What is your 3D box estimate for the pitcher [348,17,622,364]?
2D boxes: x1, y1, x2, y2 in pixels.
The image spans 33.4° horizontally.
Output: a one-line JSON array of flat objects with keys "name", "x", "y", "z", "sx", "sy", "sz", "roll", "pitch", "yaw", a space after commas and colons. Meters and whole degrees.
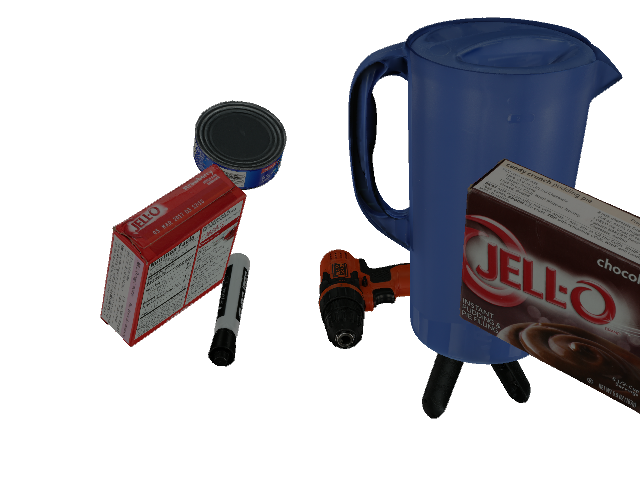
[{"name": "pitcher", "x": 0.114, "y": -0.035, "z": 0.789, "sx": 0.144, "sy": 0.243, "sz": 0.149, "roll": -21, "pitch": 34, "yaw": -36}]

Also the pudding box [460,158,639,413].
[{"name": "pudding box", "x": 0.125, "y": 0.021, "z": 0.529, "sx": 0.114, "sy": 0.090, "sz": 0.039, "roll": 26, "pitch": 50, "yaw": 30}]

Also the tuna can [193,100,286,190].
[{"name": "tuna can", "x": -0.077, "y": -0.089, "z": 1.005, "sx": 0.086, "sy": 0.086, "sz": 0.034, "roll": 0, "pitch": -37, "yaw": -12}]

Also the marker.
[{"name": "marker", "x": -0.067, "y": 0.051, "z": 0.791, "sx": 0.020, "sy": 0.020, "sz": 0.121, "roll": 0, "pitch": 34, "yaw": 3}]

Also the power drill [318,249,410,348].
[{"name": "power drill", "x": 0.091, "y": 0.062, "z": 1.222, "sx": 0.187, "sy": 0.057, "sz": 0.184, "roll": -2, "pitch": 28, "yaw": -1}]

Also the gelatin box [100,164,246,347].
[{"name": "gelatin box", "x": -0.082, "y": 0.009, "z": 0.585, "sx": 0.073, "sy": 0.030, "sz": 0.089, "roll": -37, "pitch": -20, "yaw": -34}]

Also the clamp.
[{"name": "clamp", "x": 0.131, "y": 0.079, "z": 0.972, "sx": 0.120, "sy": 0.171, "sz": 0.039, "roll": -14, "pitch": 2, "yaw": -38}]
